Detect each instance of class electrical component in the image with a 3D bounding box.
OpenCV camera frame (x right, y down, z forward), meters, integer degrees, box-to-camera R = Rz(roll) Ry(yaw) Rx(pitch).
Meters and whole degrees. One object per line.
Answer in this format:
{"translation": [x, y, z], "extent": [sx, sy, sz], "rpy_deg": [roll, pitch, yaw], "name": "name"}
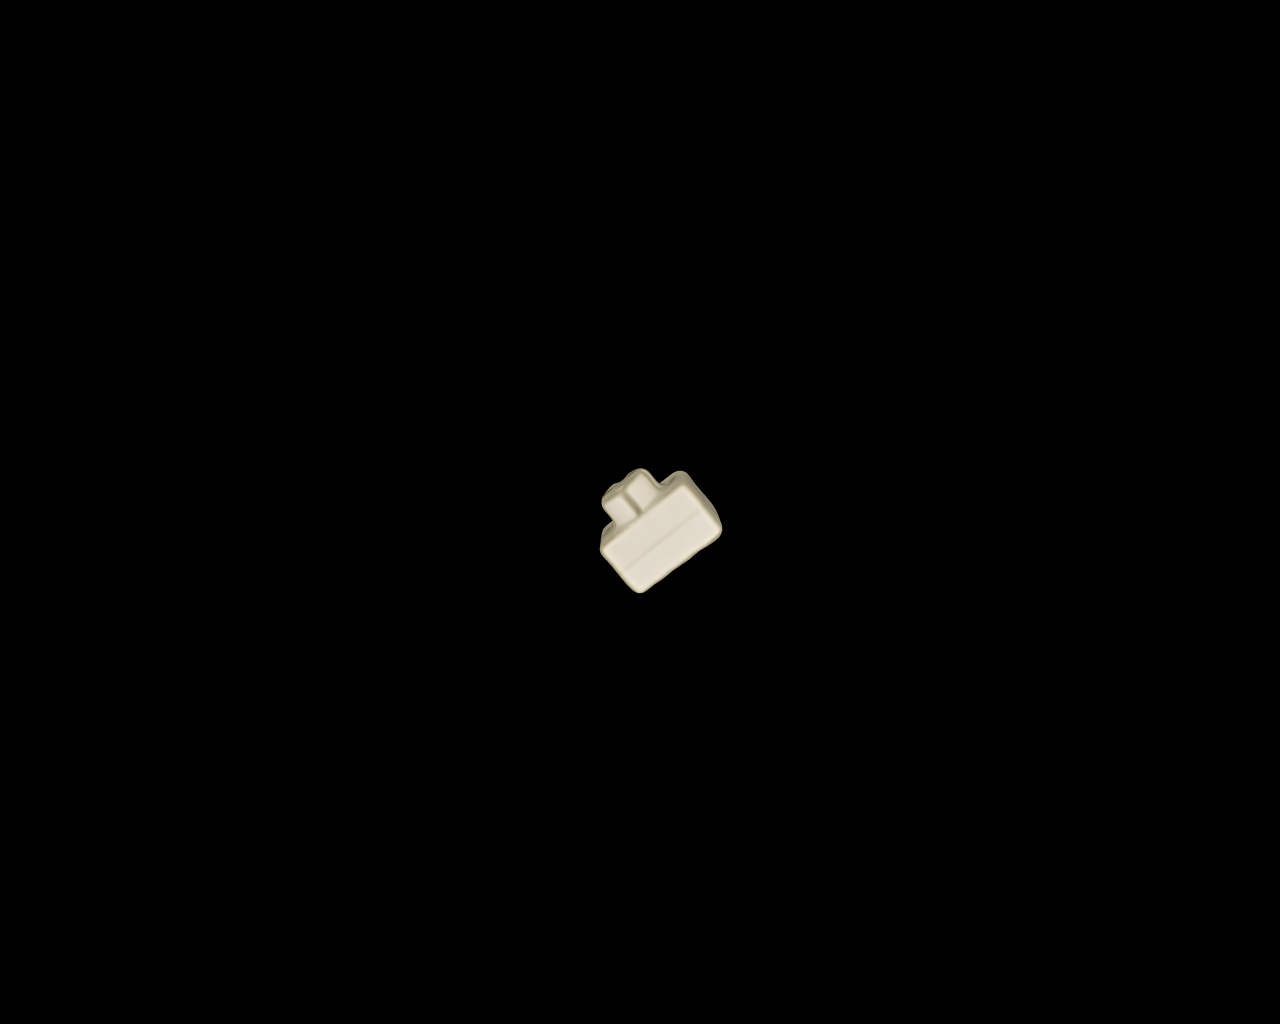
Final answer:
{"translation": [0.001, -0.003, 0.650], "extent": [0.065, 0.076, 0.047], "rpy_deg": [-38, 9, 7], "name": "electrical component"}
